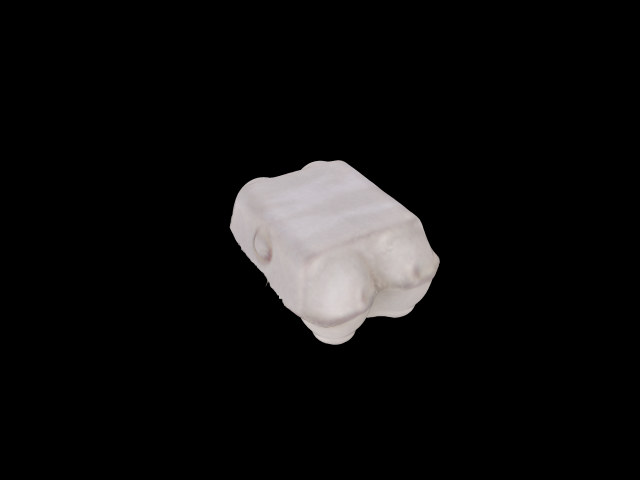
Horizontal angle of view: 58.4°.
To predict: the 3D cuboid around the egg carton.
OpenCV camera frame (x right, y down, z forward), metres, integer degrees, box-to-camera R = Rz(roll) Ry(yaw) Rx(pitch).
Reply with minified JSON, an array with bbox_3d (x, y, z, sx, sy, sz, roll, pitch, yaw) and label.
[{"bbox_3d":[0.004,0.001,0.400,0.107,0.069,0.149,-20,40,-25],"label":"egg carton"}]
